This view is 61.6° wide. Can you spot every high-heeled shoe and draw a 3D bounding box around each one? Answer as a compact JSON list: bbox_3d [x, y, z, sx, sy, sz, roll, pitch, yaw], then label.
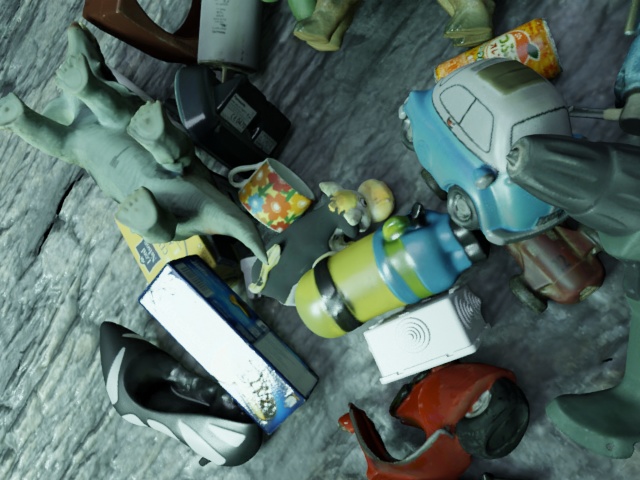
[{"bbox_3d":[-0.169,0.162,0.620,0.249,0.086,0.145,46,129,10],"label":"high-heeled shoe"}]

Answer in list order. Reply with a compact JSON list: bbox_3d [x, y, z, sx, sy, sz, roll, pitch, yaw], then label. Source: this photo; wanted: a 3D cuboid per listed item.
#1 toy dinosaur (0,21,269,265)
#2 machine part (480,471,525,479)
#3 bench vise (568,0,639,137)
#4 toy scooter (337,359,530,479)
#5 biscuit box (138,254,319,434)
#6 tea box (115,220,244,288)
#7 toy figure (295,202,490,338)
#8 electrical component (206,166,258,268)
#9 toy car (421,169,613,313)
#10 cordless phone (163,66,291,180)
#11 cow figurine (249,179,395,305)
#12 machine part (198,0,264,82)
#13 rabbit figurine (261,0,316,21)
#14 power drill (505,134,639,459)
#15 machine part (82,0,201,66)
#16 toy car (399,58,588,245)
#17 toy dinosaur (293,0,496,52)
[{"bbox_3d":[-0.181,-0.075,0.560,0.405,0.192,0.131,43,92,18],"label":"toy dinosaur"},{"bbox_3d":[0.123,0.242,0.475,0.139,0.039,0.084,-5,85,28],"label":"machine part"},{"bbox_3d":[0.251,-0.197,0.366,0.129,0.240,0.223,33,84,34],"label":"bench vise"},{"bbox_3d":[0.085,0.167,0.478,0.184,0.075,0.135,-44,33,-9],"label":"toy scooter"},{"bbox_3d":[-0.097,0.106,0.573,0.203,0.059,0.063,44,106,5],"label":"biscuit box"},{"bbox_3d":[-0.176,0.003,0.675,0.098,0.068,0.170,-46,63,15],"label":"tea box"},{"bbox_3d":[0.057,0.026,0.478,0.180,0.089,0.082,-26,82,28],"label":"toy figure"},{"bbox_3d":[-0.117,-0.028,0.631,0.048,0.074,0.119,-44,50,17],"label":"electrical component"},{"bbox_3d":[0.170,-0.030,0.484,0.089,0.053,0.202,-43,64,21],"label":"toy car"},{"bbox_3d":[-0.141,-0.152,0.634,0.184,0.146,0.088,30,88,31],"label":"cordless phone"},{"bbox_3d":[-0.002,-0.004,0.555,0.167,0.098,0.068,-50,55,14],"label":"cow figurine"},{"bbox_3d":[-0.106,-0.295,0.658,0.079,0.079,0.243,12,99,32],"label":"machine part"},{"bbox_3d":[0.000,-0.332,0.619,0.170,0.121,0.159,43,111,48],"label":"rabbit figurine"},{"bbox_3d":[0.219,0.040,0.377,0.232,0.086,0.207,5,94,-12],"label":"power drill"},{"bbox_3d":[-0.195,-0.337,0.664,0.087,0.201,0.201,12,89,34],"label":"machine part"},{"bbox_3d":[0.137,-0.085,0.417,0.109,0.102,0.162,-19,60,-19],"label":"toy car"},{"bbox_3d":[0.120,-0.277,0.477,0.472,0.105,0.198,-3,104,1],"label":"toy dinosaur"}]
